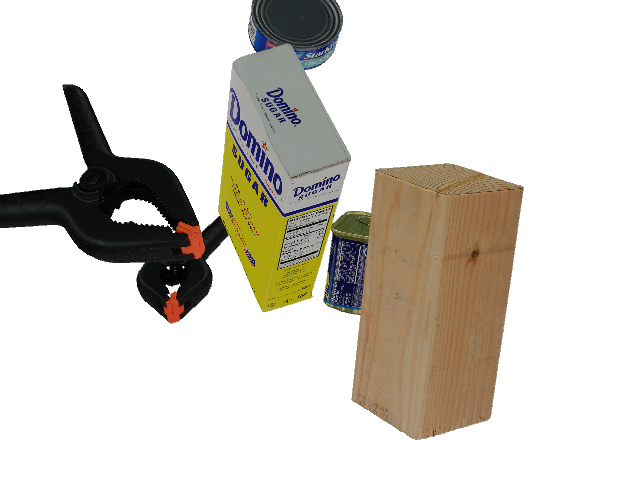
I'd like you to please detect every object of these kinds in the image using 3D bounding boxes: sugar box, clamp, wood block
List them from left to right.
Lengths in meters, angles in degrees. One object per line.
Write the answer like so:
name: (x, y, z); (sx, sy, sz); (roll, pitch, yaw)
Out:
clamp: (-0.173, -0.045, 0.838); (0.210, 0.164, 0.036); (18, -32, 19)
clamp: (-0.147, 0.024, 1.148); (0.120, 0.039, 0.171); (-13, 38, -7)
sugar box: (-0.029, -0.034, 0.692); (0.048, 0.093, 0.176); (-19, -26, -16)
wood block: (0.096, 0.048, 0.892); (0.090, 0.206, 0.090); (-7, 20, -37)

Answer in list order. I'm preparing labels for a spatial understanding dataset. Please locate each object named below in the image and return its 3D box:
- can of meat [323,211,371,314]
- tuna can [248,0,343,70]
can of meat: (0.040, 0.022, 1.103); (0.057, 0.084, 0.102); (11, 15, 12)
tuna can: (-0.024, -0.200, 0.993); (0.086, 0.086, 0.034); (0, -31, -12)
